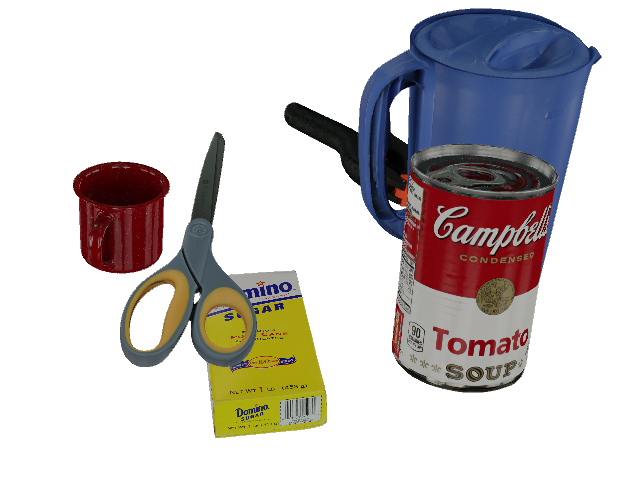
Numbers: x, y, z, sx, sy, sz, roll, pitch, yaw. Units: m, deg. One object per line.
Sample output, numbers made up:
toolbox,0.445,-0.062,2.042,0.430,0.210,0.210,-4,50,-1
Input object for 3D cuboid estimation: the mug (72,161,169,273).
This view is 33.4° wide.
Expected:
mug,-0.199,-0.015,1.047,0.093,0.081,0.117,10,32,5

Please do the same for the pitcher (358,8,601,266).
pitcher,0.117,-0.046,0.827,0.149,0.243,0.144,14,34,18

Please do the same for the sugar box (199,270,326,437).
sugar box,-0.054,0.092,0.923,0.093,0.048,0.176,-4,35,-9

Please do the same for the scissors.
scissors,-0.068,0.008,0.727,0.096,0.201,0.016,20,-37,7

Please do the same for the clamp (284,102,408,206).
clamp,0.038,-0.095,1.069,0.120,0.039,0.171,-8,40,-17

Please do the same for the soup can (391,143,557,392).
soup can,0.071,0.012,0.510,0.068,0.102,0.068,4,23,-2
